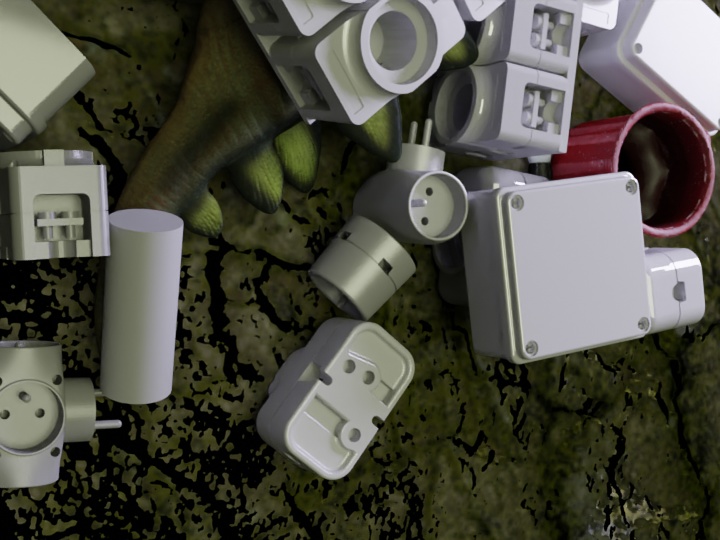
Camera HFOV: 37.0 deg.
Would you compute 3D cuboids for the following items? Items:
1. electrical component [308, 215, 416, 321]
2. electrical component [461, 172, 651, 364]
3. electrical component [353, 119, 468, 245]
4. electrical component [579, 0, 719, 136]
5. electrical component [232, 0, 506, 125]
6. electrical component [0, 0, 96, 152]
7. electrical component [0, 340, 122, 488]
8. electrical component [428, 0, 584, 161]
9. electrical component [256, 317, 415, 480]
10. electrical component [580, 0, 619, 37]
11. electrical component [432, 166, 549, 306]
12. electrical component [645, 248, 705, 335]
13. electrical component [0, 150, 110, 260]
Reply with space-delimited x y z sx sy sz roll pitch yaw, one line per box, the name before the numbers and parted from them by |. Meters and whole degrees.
electrical component | 0.000 0.000 0.692 0.055 0.055 0.047 46 76 -21
electrical component | 0.125 -0.003 0.692 0.109 0.056 0.108 -9 96 -27
electrical component | 0.034 -0.058 0.694 0.043 0.077 0.079 10 87 -27
electrical component | 0.231 -0.158 0.802 0.113 0.057 0.078 33 77 -24
electrical component | 0.026 -0.175 0.585 0.186 0.060 0.105 -43 121 -20
electrical component | -0.206 -0.120 0.569 0.113 0.078 0.057 47 69 -21
electrical component | -0.174 0.080 0.610 0.079 0.044 0.077 1 91 -27
electrical component | 0.094 -0.153 0.714 0.062 0.089 0.150 8 88 -27
electrical component | -0.018 0.079 0.682 0.054 0.059 0.095 42 74 -22
electrical component | 0.155 -0.216 0.762 0.050 0.056 0.089 8 88 -27
electrical component | 0.089 -0.021 0.736 0.059 0.054 0.095 9 88 -27
electrical component | 0.188 0.014 0.765 0.059 0.095 0.053 -10 96 -26
electrical component | -0.171 -0.035 0.583 0.050 0.089 0.055 -4 93 -27
